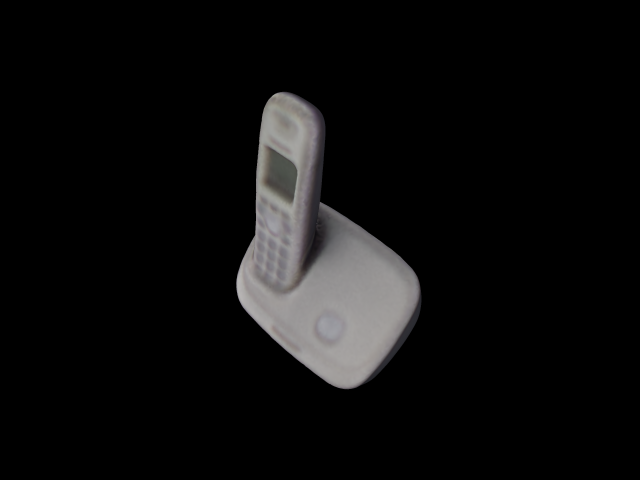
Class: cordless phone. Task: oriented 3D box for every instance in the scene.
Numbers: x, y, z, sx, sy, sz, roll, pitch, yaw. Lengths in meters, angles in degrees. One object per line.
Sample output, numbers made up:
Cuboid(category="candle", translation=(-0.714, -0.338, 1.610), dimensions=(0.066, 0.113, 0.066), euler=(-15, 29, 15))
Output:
Cuboid(category="cordless phone", translation=(0.004, 0.001, 0.400), dimensions=(0.147, 0.185, 0.094), euler=(33, 54, 29))
